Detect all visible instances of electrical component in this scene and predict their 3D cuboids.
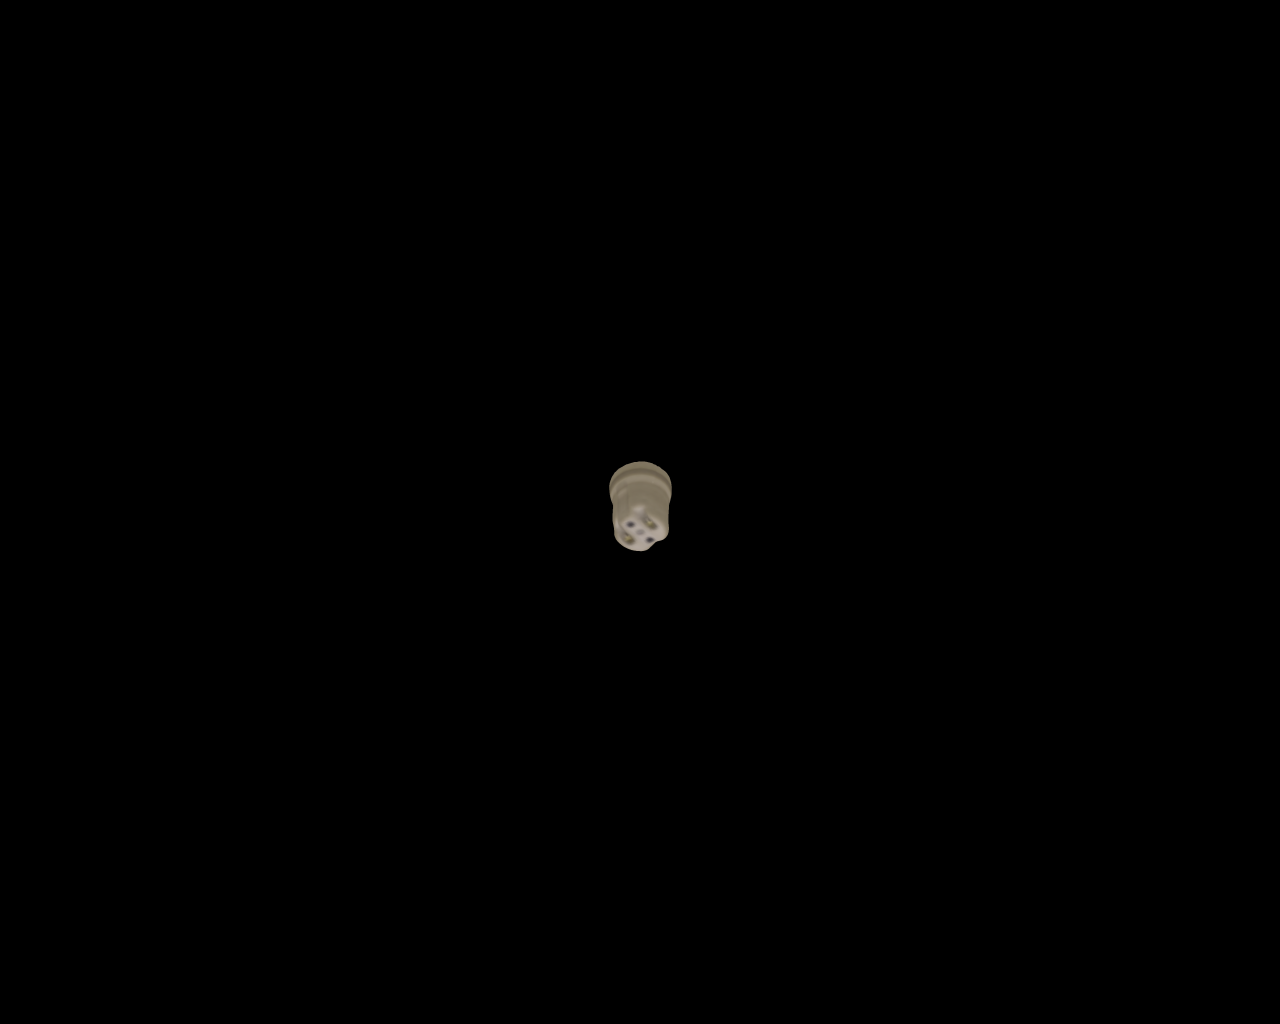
[{"bbox_3d":[0.001,-0.003,0.650,0.040,0.040,0.046,0,44,0],"label":"electrical component"}]
